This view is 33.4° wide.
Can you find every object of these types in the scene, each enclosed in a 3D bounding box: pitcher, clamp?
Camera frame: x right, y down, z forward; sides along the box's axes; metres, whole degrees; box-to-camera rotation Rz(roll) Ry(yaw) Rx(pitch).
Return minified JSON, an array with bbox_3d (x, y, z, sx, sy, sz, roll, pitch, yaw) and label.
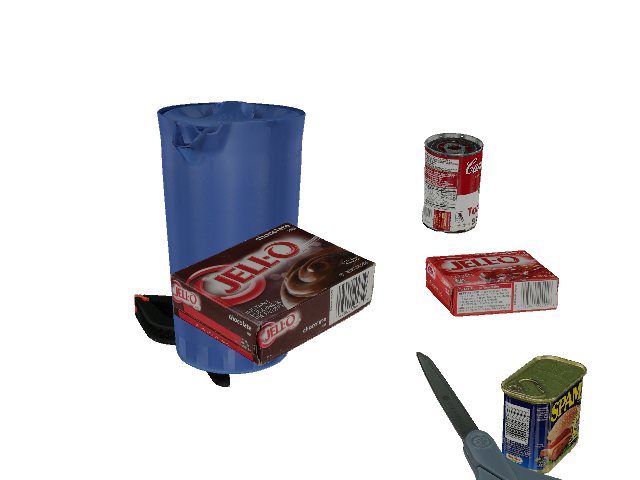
[{"bbox_3d":[-0.077,-0.008,0.997,0.149,0.243,0.145,-4,16,-20],"label":"pitcher"},{"bbox_3d":[-0.142,0.107,1.252,0.210,0.036,0.164,13,25,23],"label":"clamp"}]

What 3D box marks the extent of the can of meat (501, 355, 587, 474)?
[{"bbox_3d":[0.222,0.174,1.065,0.058,0.084,0.101,13,22,35],"label":"can of meat"}]

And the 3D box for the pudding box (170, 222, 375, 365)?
[{"bbox_3d":[-0.032,0.033,0.732,0.090,0.039,0.113,26,36,38],"label":"pudding box"}]

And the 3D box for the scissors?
[{"bbox_3d":[0.117,0.131,0.642,0.096,0.016,0.201,2,32,-4],"label":"scissors"}]

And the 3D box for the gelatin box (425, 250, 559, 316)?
[{"bbox_3d":[0.136,0.033,0.859,0.089,0.030,0.073,-3,17,-10],"label":"gelatin box"}]

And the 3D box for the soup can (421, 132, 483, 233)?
[{"bbox_3d":[0.154,-0.067,1.258,0.068,0.102,0.068,0,26,0],"label":"soup can"}]
